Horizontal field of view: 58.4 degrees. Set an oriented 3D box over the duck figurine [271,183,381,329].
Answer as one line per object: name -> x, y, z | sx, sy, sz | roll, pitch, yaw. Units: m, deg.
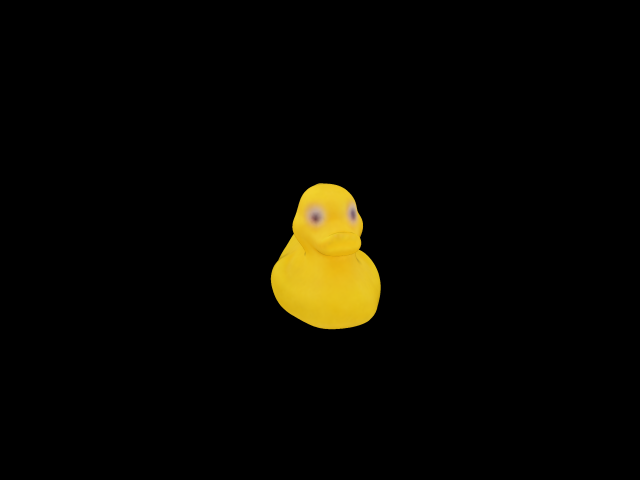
duck figurine -> 0.004, 0.001, 0.400 | 0.077, 0.086, 0.104 | -6, 23, -14
